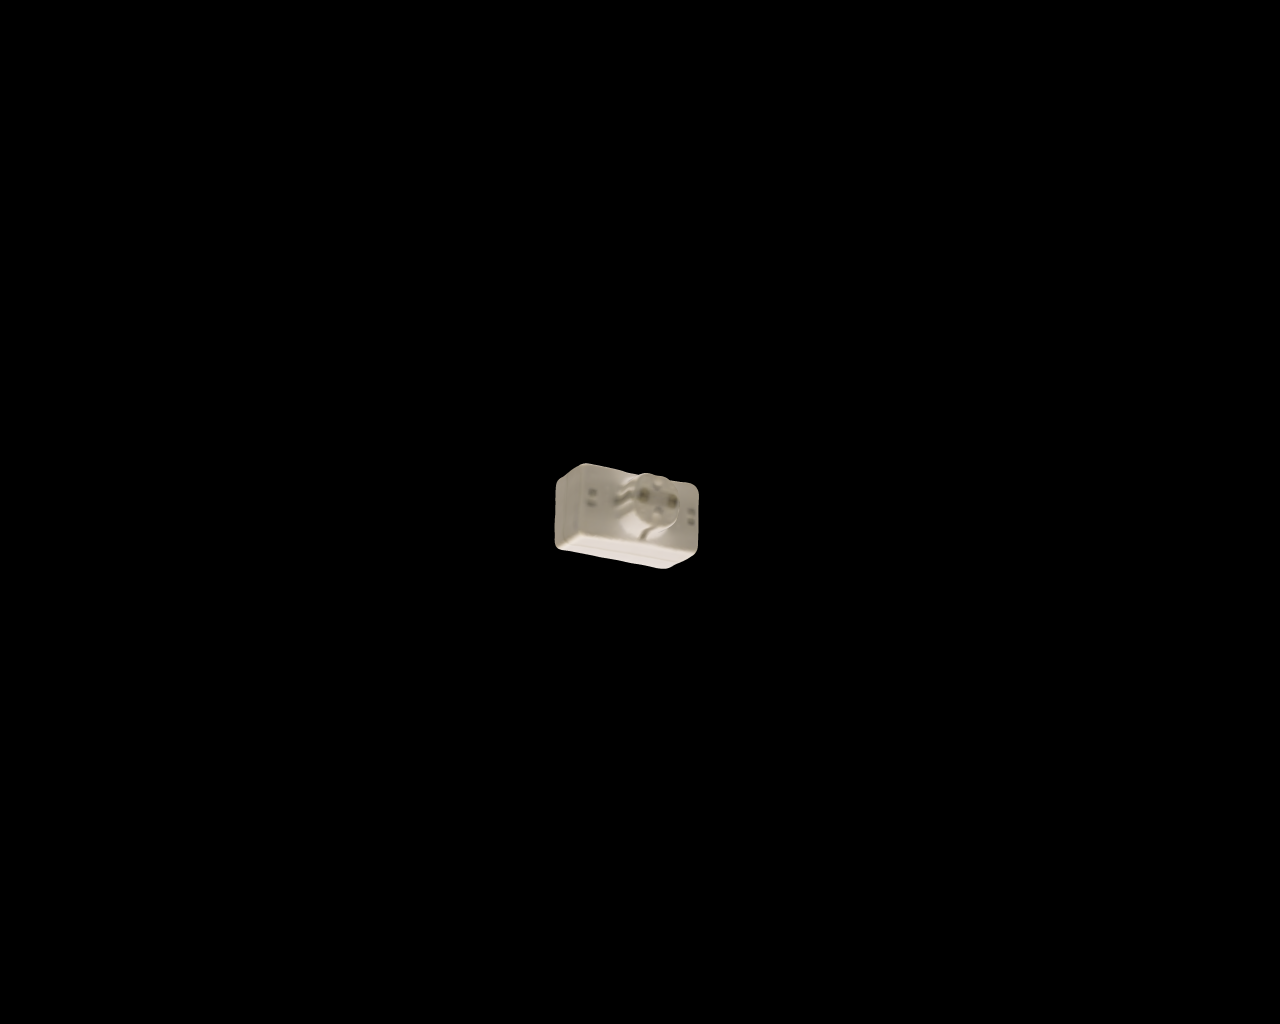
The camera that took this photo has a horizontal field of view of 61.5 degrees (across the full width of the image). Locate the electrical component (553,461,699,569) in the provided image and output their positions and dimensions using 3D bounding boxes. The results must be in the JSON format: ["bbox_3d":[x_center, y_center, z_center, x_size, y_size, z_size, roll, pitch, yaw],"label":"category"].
[{"bbox_3d":[0.001,-0.003,0.650,0.083,0.047,0.075,11,-23,-27],"label":"electrical component"}]
